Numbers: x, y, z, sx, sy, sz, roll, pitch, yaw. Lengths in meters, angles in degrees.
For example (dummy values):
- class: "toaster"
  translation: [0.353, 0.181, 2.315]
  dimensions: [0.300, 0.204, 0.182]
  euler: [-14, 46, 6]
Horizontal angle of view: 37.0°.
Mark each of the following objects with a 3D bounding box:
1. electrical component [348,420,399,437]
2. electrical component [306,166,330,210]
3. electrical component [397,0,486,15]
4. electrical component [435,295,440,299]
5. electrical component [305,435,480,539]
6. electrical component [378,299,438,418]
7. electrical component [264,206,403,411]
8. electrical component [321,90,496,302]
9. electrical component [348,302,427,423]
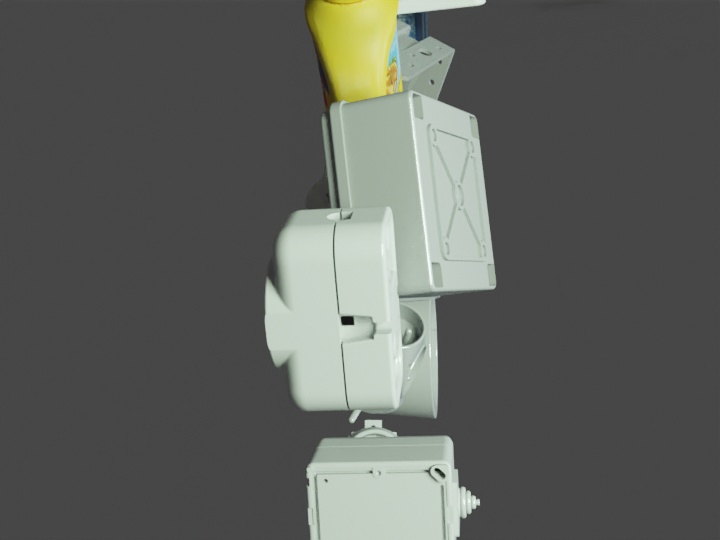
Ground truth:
- class: "electrical component"
  translation: [0.009, 0.136, 0.749]
  dimensions: [0.055, 0.048, 0.066]
  euler: [92, -2, -72]
- class: "electrical component"
  translation: [-0.009, -0.031, 0.642]
  dimensions: [0.079, 0.043, 0.077]
  euler: [63, 25, -56]
- class: "electrical component"
  translation: [0.040, -0.229, 0.812]
  dimensions: [0.078, 0.113, 0.057]
  euler: [-77, 161, -65]
- class: "electrical component"
  translation: [0.052, 0.003, 1.092]
  dimensions: [0.058, 0.057, 0.078]
  euler: [73, 17, -66]
- class: "electrical component"
  translation: [0.021, 0.131, 0.620]
  dimensions: [0.061, 0.096, 0.061]
  euler: [-55, 142, -79]
- class: "electrical component"
  translation: [0.030, 0.067, 0.872]
  dimensions: [0.108, 0.060, 0.108]
  euler: [-2, 90, -83]
- class: "electrical component"
  translation: [-0.012, 0.019, 0.529]
  dimensions: [0.053, 0.059, 0.095]
  euler: [-73, 160, -70]
- class: "electrical component"
  translation: [0.030, -0.038, 0.606]
  dimensions: [0.109, 0.056, 0.108]
  euler: [0, 82, -65]
- class: "electrical component"
  translation: [0.012, 0.074, 0.759]
  dimensions: [0.079, 0.044, 0.077]
  euler: [-56, 165, -42]
